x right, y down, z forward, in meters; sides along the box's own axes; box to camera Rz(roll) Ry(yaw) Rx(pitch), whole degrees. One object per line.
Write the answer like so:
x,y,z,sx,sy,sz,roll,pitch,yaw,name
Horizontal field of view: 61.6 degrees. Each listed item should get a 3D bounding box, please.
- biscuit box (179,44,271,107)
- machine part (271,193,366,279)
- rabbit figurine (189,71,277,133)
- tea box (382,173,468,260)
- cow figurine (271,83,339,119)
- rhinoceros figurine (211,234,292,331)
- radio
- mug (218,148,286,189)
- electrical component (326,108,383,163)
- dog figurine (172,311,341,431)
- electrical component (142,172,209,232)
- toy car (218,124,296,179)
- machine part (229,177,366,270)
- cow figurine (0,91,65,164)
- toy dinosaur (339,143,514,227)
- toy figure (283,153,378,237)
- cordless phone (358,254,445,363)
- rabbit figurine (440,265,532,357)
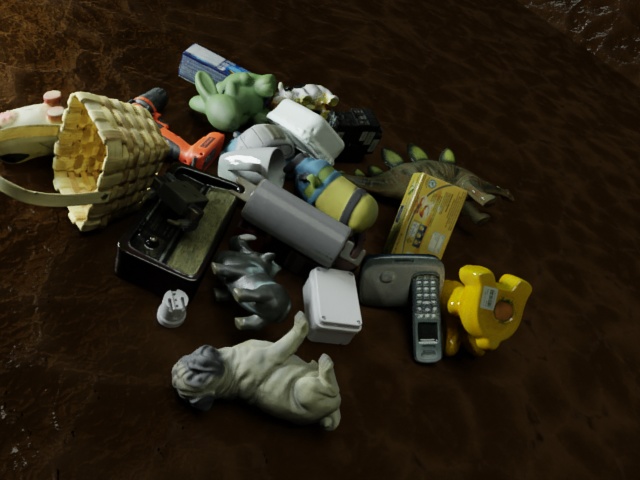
-0.203,-0.350,1.177,0.203,0.062,0.059,28,43,-2,biscuit box
-0.002,-0.003,0.965,0.179,0.056,0.179,14,46,-16,machine part
-0.178,-0.278,1.070,0.159,0.121,0.170,24,34,0,rabbit figurine
0.195,-0.032,1.010,0.098,0.169,0.068,23,2,-8,tea box
-0.050,-0.323,1.226,0.167,0.068,0.098,-9,50,-36,cow figurine
-0.107,0.055,0.815,0.112,0.073,0.191,-15,35,-21,rhinoceros figurine
-0.221,-0.019,0.856,0.131,0.073,0.230,23,43,-6,radio
-0.127,-0.121,0.934,0.107,0.080,0.109,5,9,20,mug
0.067,-0.224,1.160,0.134,0.115,0.058,-3,56,-29,electrical component
-0.083,0.204,0.718,0.190,0.121,0.172,-22,58,-23,dog figurine
-0.217,-0.059,0.814,0.102,0.045,0.078,37,17,5,electrical component
-0.104,-0.169,1.034,0.161,0.103,0.109,-15,60,-34,toy car
-0.038,-0.026,0.873,0.243,0.079,0.079,31,44,-1,machine part
-0.429,-0.171,0.874,0.195,0.127,0.085,-17,58,-21,cow figurine
0.208,-0.118,1.149,0.471,0.105,0.199,3,42,-18,toy dinosaur
0.020,-0.082,0.938,0.180,0.089,0.082,47,51,6,toy figure
0.139,0.117,0.915,0.147,0.088,0.184,0,77,-6,cordless phone
0.262,0.121,0.929,0.122,0.173,0.162,4,93,-23,rabbit figurine
